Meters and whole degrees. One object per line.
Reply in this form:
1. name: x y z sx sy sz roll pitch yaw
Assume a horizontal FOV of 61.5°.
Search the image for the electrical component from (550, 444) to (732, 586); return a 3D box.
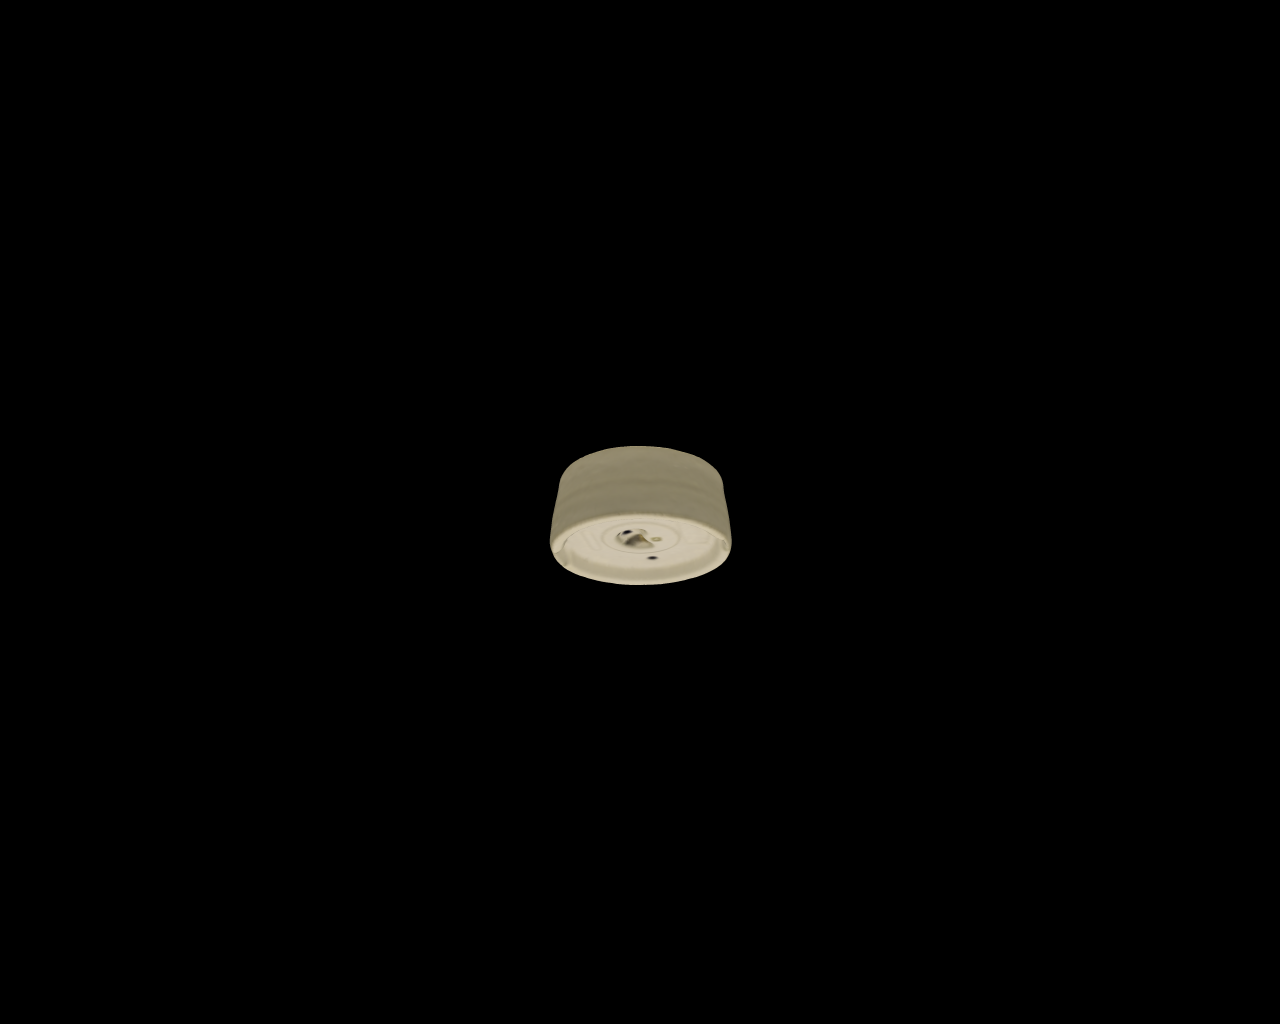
1. electrical component: 0.001 -0.003 0.650 0.108 0.060 0.108 0 -25 0
